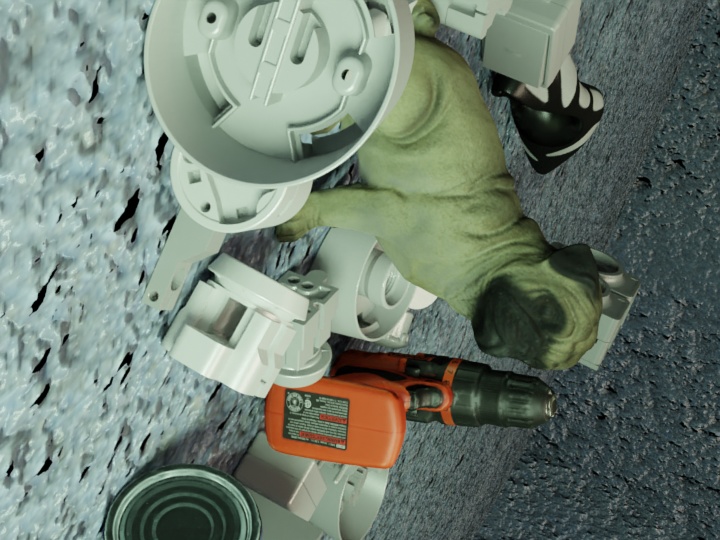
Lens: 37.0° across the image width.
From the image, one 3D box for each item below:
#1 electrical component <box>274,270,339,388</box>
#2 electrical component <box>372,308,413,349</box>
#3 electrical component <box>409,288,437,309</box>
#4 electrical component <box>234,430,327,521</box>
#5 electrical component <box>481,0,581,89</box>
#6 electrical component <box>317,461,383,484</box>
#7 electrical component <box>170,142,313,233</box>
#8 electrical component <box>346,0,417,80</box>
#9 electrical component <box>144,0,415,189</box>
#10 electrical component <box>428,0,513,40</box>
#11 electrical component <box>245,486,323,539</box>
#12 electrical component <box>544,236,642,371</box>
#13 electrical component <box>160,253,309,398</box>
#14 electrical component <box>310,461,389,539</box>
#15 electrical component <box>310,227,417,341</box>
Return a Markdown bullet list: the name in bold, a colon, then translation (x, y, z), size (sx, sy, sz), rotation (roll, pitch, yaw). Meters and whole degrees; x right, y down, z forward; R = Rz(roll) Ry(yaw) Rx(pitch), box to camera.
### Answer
- **electrical component**: translation (-0.041, 0.039, 0.669), size (0.066, 0.048, 0.055), rotation (-46, 149, -48)
- **electrical component**: translation (0.023, 0.030, 0.865), size (0.048, 0.048, 0.062), rotation (25, 84, -75)
- **electrical component**: translation (0.076, -0.016, 0.830), size (0.138, 0.074, 0.052), rotation (-33, 116, -30)
- **electrical component**: translation (-0.066, 0.170, 0.784), size (0.075, 0.047, 0.083), rotation (-59, 164, -19)
- **electrical component**: translation (0.131, -0.193, 0.836), size (0.061, 0.062, 0.096), rotation (-59, 164, -19)
- **electrical component**: translation (-0.010, 0.143, 0.889), size (0.076, 0.066, 0.047), rotation (-53, 161, -35)
- **electrical component**: translation (-0.051, -0.044, 0.489), size (0.055, 0.055, 0.047), rotation (-67, 168, 7)
- **electrical component**: translation (-0.008, -0.115, 0.543), size (0.064, 0.042, 0.081), rotation (-43, 154, -48)
- **electrical component**: translation (-0.029, -0.086, 0.419), size (0.064, 0.099, 0.099), rotation (-44, 155, -67)
- **electrical component**: translation (0.063, -0.191, 0.628), size (0.050, 0.056, 0.089), rotation (-50, 159, -42)
- **electrical component**: translation (-0.100, 0.203, 0.644), size (0.150, 0.089, 0.061), rotation (-46, 156, -49)
- **electrical component**: translation (0.153, 0.005, 0.981), size (0.105, 0.186, 0.060), rotation (-38, 150, -58)
- **electrical component**: translation (-0.062, 0.028, 0.559), size (0.057, 0.058, 0.078), rotation (-61, 164, -3)
- **electrical component**: translation (-0.013, 0.187, 0.953), size (0.099, 0.064, 0.099), rotation (-56, 163, -28)
- **electrical component**: translation (0.000, 0.000, 0.751), size (0.099, 0.064, 0.099), rotation (-39, 138, -45)
